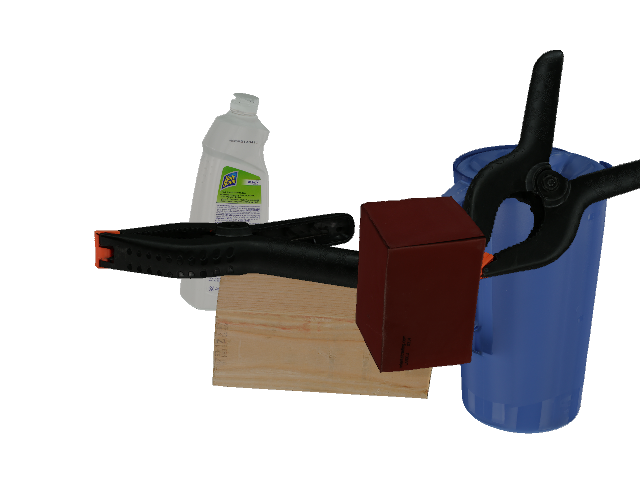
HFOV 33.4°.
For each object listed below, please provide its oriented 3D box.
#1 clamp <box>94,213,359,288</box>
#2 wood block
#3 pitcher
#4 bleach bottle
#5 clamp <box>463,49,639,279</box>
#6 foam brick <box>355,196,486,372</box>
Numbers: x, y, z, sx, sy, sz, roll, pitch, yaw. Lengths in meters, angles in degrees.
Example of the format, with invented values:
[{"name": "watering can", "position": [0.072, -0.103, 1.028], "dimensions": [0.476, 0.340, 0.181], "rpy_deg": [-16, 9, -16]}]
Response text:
[{"name": "clamp", "position": [-0.057, 0.008, 0.777], "dimensions": [0.209, 0.036, 0.165], "rpy_deg": [-2, 12, -13]}, {"name": "wood block", "position": [0.002, 0.087, 1.034], "dimensions": [0.206, 0.090, 0.091], "rpy_deg": [4, 28, -3]}, {"name": "pitcher", "position": [0.173, 0.045, 0.940], "dimensions": [0.149, 0.243, 0.145], "rpy_deg": [2, 20, 10]}, {"name": "bleach bottle", "position": [-0.099, -0.045, 1.241], "dimensions": [0.102, 0.251, 0.068], "rpy_deg": [-1, 21, -34]}, {"name": "clamp", "position": [0.162, -0.034, 0.726], "dimensions": [0.120, 0.171, 0.039], "rpy_deg": [32, -9, 7]}, {"name": "foam brick", "position": [0.050, 0.022, 0.559], "dimensions": [0.053, 0.078, 0.051], "rpy_deg": [-5, 31, -12]}]
